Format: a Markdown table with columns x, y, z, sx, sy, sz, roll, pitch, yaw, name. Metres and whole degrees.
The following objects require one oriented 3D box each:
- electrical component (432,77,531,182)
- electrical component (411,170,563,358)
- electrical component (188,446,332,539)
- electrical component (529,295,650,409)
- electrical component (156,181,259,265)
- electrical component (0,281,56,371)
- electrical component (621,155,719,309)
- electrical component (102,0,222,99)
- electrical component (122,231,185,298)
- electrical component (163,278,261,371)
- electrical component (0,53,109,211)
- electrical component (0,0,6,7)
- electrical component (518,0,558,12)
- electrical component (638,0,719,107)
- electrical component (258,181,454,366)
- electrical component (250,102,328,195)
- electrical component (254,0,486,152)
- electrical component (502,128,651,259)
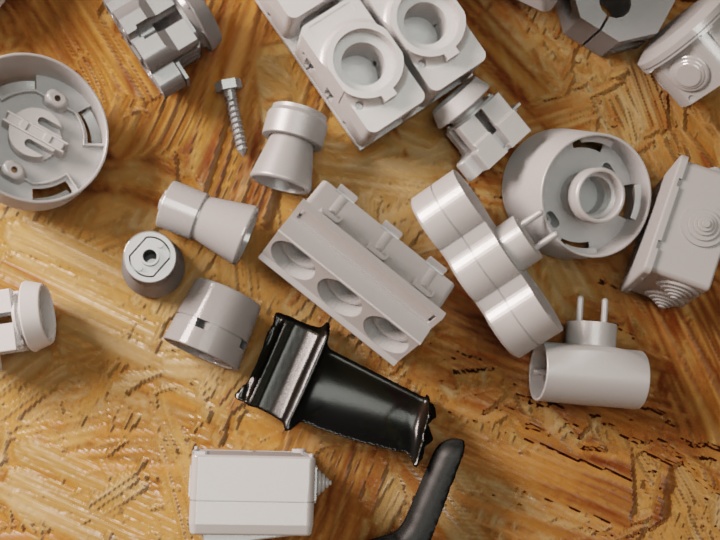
| x | y | z | sx | sy | sz | roll | pitch | yaw | name |
| --- | --- | --- | --- | --- | --- | --- | --- | --- | --- |
| 0.086 | -0.107 | 0.787 | 0.066 | 0.048 | 0.055 | -43 | 99 | -11 | electrical component |
| 0.104 | -0.014 | 0.763 | 0.074 | 0.052 | 0.138 | -34 | 90 | 14 | electrical component |
| -0.067 | 0.152 | 0.726 | 0.096 | 0.062 | 0.061 | 3 | 84 | -8 | electrical component |
| 0.167 | 0.059 | 0.782 | 0.077 | 0.043 | 0.079 | 6 | 83 | -8 | electrical component |
| -0.109 | -0.036 | 0.752 | 0.065 | 0.044 | 0.044 | 22 | 81 | -1 | electrical component |
| -0.237 | 0.034 | 0.722 | 0.055 | 0.048 | 0.066 | -8 | 85 | -2 | electrical component |
| 0.232 | -0.024 | 0.774 | 0.048 | 0.099 | 0.099 | 20 | 81 | 7 | electrical component |
| -0.134 | -0.169 | 0.754 | 0.057 | 0.058 | 0.078 | -33 | 90 | -8 | electrical component |
| -0.142 | -0.006 | 0.730 | 0.044 | 0.065 | 0.044 | 1 | 84 | -9 | electrical component |
| -0.100 | 0.037 | 0.739 | 0.055 | 0.055 | 0.047 | 25 | 77 | -5 | electrical component |
| -0.221 | -0.090 | 0.725 | 0.099 | 0.064 | 0.099 | 4 | 78 | -19 | electrical component |
| -0.285 | -0.218 | 0.732 | 0.099 | 0.064 | 0.099 | 1 | 84 | -9 | electrical component |
| 0.142 | -0.290 | 0.787 | 0.105 | 0.060 | 0.186 | 31 | 79 | 22 | electrical component |
| 0.252 | -0.165 | 0.802 | 0.080 | 0.080 | 0.051 | -44 | 97 | -11 | electrical component |
| 0.000 | 0.000 | 0.748 | 0.121 | 0.078 | 0.063 | 39 | 56 | -3 | electrical component |
| -0.050 | -0.086 | 0.764 | 0.045 | 0.045 | 0.055 | 15 | 81 | -7 | electrical component |
| -0.006 | -0.196 | 0.774 | 0.105 | 0.060 | 0.186 | -35 | 90 | -11 | electrical component |
| 0.162 | -0.056 | 0.796 | 0.099 | 0.064 | 0.099 | -1 | 95 | -17 | electrical component |
